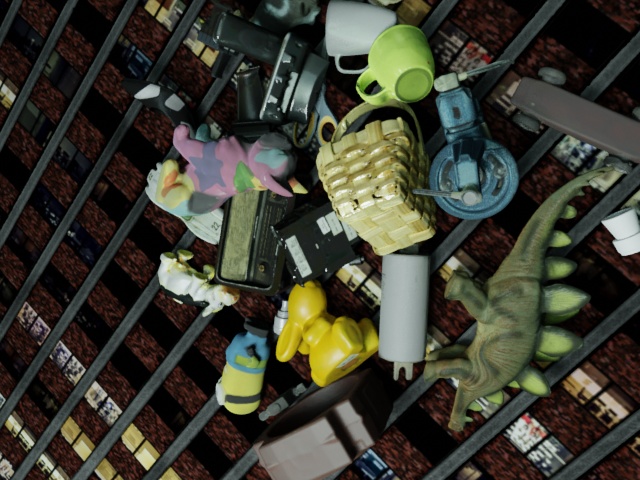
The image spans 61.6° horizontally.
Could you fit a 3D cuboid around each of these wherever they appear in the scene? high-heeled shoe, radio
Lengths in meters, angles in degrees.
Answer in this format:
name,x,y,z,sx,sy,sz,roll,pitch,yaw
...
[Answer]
name,x,y,z,sx,sy,sz,roll,pitch,yaw
high-heeled shoe,-0.263,-0.182,0.963,0.249,0.086,0.145,24,85,-2
radio,-0.099,-0.022,0.940,0.131,0.073,0.229,15,102,19

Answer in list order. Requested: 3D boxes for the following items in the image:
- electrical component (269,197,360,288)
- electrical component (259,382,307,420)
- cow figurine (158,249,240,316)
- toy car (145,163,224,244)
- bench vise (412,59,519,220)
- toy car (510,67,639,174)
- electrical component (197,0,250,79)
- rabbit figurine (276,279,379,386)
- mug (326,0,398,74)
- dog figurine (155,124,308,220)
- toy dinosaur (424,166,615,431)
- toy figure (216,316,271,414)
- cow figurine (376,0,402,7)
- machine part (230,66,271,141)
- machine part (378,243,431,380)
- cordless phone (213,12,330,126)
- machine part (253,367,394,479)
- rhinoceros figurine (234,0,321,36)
name,x,y,z,sx,sy,sz,roll,pitch,yaw
electrical component,-0.002,-0.003,0.878,0.134,0.058,0.114,-28,113,-15
electrical component,-0.066,0.291,0.972,0.094,0.063,0.021,-38,82,19
cow figurine,-0.231,0.094,1.010,0.167,0.068,0.098,30,112,19
toy car,-0.246,-0.069,1.001,0.202,0.056,0.073,36,108,13
bench vise,0.203,-0.116,0.732,0.129,0.241,0.223,-2,112,18
toy car,0.367,-0.167,0.749,0.202,0.053,0.089,27,101,12
electrical component,-0.171,-0.344,0.929,0.048,0.075,0.119,30,109,14
rabbit figurine,0.001,0.149,0.919,0.162,0.122,0.173,-46,66,29
mug,0.066,-0.316,0.836,0.107,0.081,0.109,4,93,11
dog figurine,-0.134,-0.095,0.853,0.219,0.108,0.191,25,102,14
toy dinosaur,0.281,0.105,0.796,0.199,0.105,0.470,16,112,11
toy figure,-0.134,0.234,0.985,0.089,0.082,0.180,25,103,19
cow figurine,0.073,-0.447,0.817,0.127,0.085,0.195,-30,86,16
machine part,-0.122,-0.233,0.939,0.084,0.039,0.138,1,97,17
machine part,0.134,0.104,0.856,0.079,0.079,0.243,3,94,21
cordless phone,-0.091,-0.264,0.844,0.089,0.184,0.146,40,114,49
machine part,0.010,0.302,0.870,0.201,0.201,0.087,-31,88,22
rhinoceros figurine,-0.056,-0.385,0.877,0.190,0.073,0.112,-43,80,21
